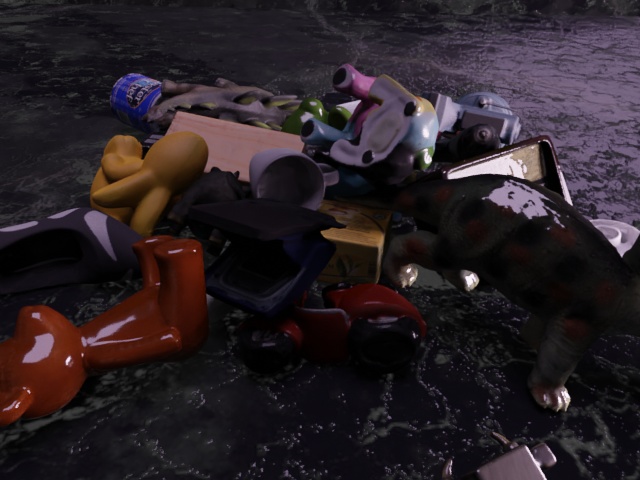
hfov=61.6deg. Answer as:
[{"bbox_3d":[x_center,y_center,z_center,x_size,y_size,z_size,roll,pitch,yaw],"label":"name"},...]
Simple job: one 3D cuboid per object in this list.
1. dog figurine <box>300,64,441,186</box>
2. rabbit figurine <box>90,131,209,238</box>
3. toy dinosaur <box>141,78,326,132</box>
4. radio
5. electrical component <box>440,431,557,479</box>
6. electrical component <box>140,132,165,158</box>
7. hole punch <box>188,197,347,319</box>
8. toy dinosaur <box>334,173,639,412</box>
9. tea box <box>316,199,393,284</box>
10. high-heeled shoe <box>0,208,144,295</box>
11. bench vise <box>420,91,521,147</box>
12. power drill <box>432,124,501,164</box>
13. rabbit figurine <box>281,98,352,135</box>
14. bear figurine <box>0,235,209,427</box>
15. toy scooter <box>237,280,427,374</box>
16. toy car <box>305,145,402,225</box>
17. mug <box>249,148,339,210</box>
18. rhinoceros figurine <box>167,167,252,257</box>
[{"bbox_3d":[0.098,-0.121,0.666,0.192,0.108,0.219,36,15,38],"label":"dog figurine"},{"bbox_3d":[-0.215,-0.077,0.671,0.173,0.121,0.162,-23,27,32],"label":"rabbit figurine"},{"bbox_3d":[-0.129,-0.235,0.994,0.199,0.105,0.471,16,22,27],"label":"toy dinosaur"},{"bbox_3d":[0.225,-0.046,0.690,0.229,0.131,0.073,-20,0,-32],"label":"radio"},{"bbox_3d":[0.139,0.187,0.399,0.102,0.045,0.078,-20,66,-28],"label":"electrical component"},{"bbox_3d":[-0.282,-0.150,0.914,0.119,0.047,0.075,9,31,8],"label":"electrical component"},{"bbox_3d":[-0.055,0.011,0.528,0.142,0.092,0.116,14,20,39],"label":"hole punch"},{"bbox_3d":[0.193,0.011,0.509,0.405,0.192,0.131,36,33,15],"label":"toy dinosaur"},{"bbox_3d":[-0.001,-0.002,0.670,0.170,0.068,0.098,12,33,14],"label":"tea box"},{"bbox_3d":[-0.306,0.032,0.586,0.249,0.086,0.145,9,35,18],"label":"high-heeled shoe"},{"bbox_3d":[0.263,-0.221,1.015,0.224,0.128,0.240,5,10,22],"label":"bench vise"},{"bbox_3d":[0.179,-0.150,0.851,0.207,0.086,0.232,0,-1,21],"label":"power drill"},{"bbox_3d":[0.030,-0.138,0.845,0.170,0.159,0.121,40,35,24],"label":"rabbit figurine"},{"bbox_3d":[-0.205,0.075,0.481,0.196,0.131,0.120,-11,9,-28],"label":"bear figurine"},{"bbox_3d":[0.010,0.072,0.548,0.184,0.075,0.135,-3,30,-1],"label":"toy scooter"},{"bbox_3d":[0.032,-0.066,0.738,0.161,0.103,0.109,36,30,-13],"label":"toy car"},{"bbox_3d":[-0.038,-0.079,0.652,0.109,0.080,0.107,-18,27,-15],"label":"mug"},{"bbox_3d":[-0.134,-0.043,0.670,0.073,0.112,0.190,26,-7,-8],"label":"rhinoceros figurine"}]
